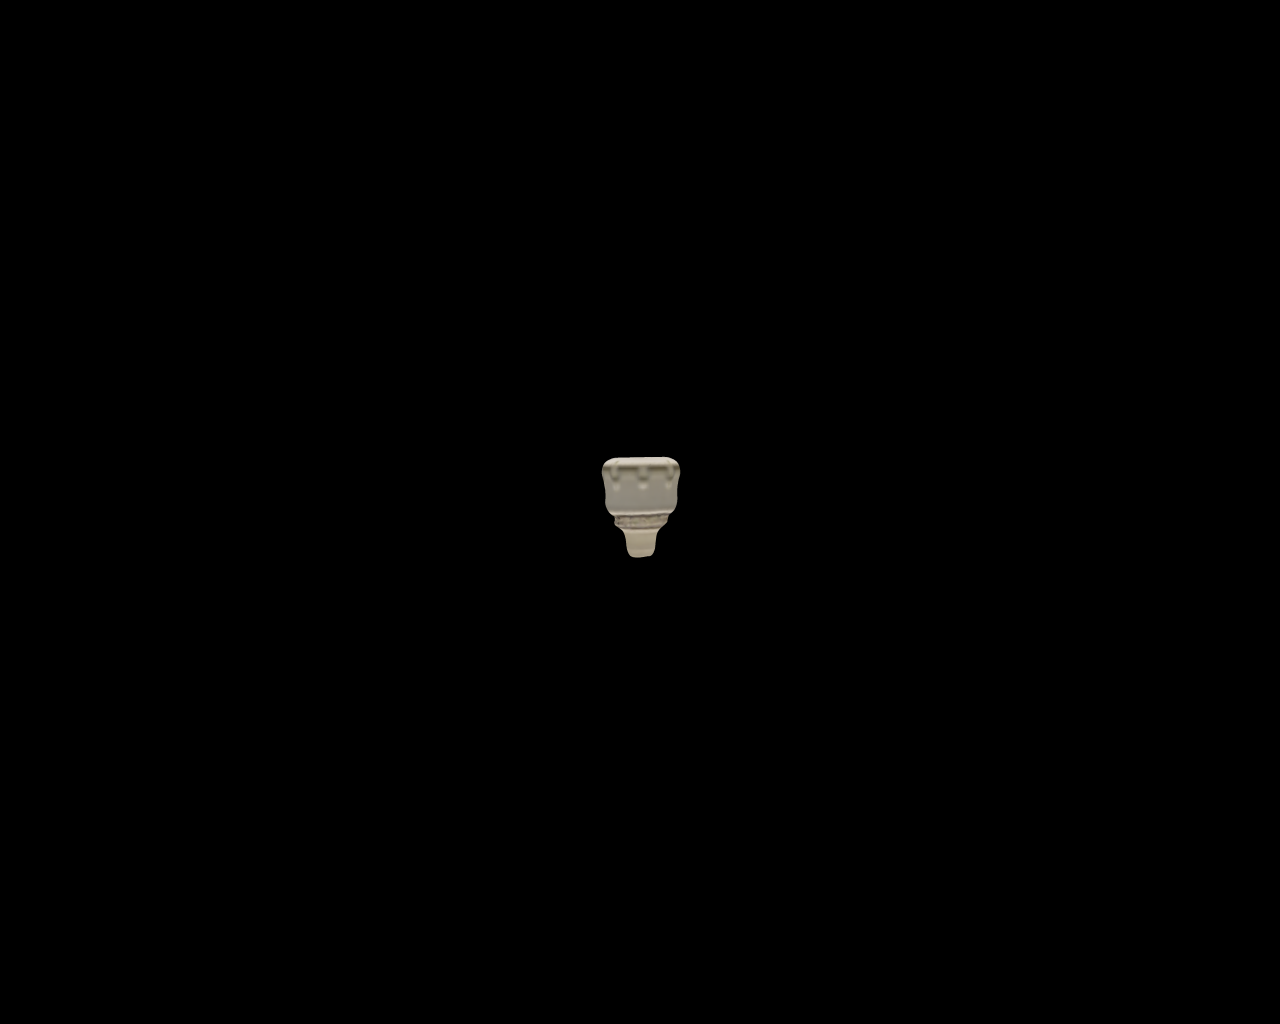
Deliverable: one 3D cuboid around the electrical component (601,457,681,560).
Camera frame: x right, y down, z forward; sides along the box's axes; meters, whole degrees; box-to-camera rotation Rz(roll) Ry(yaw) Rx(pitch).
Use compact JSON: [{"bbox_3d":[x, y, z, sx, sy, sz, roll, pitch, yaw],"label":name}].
[{"bbox_3d":[0.001,-0.003,0.650,0.048,0.062,0.048,0,2,0],"label":"electrical component"}]
